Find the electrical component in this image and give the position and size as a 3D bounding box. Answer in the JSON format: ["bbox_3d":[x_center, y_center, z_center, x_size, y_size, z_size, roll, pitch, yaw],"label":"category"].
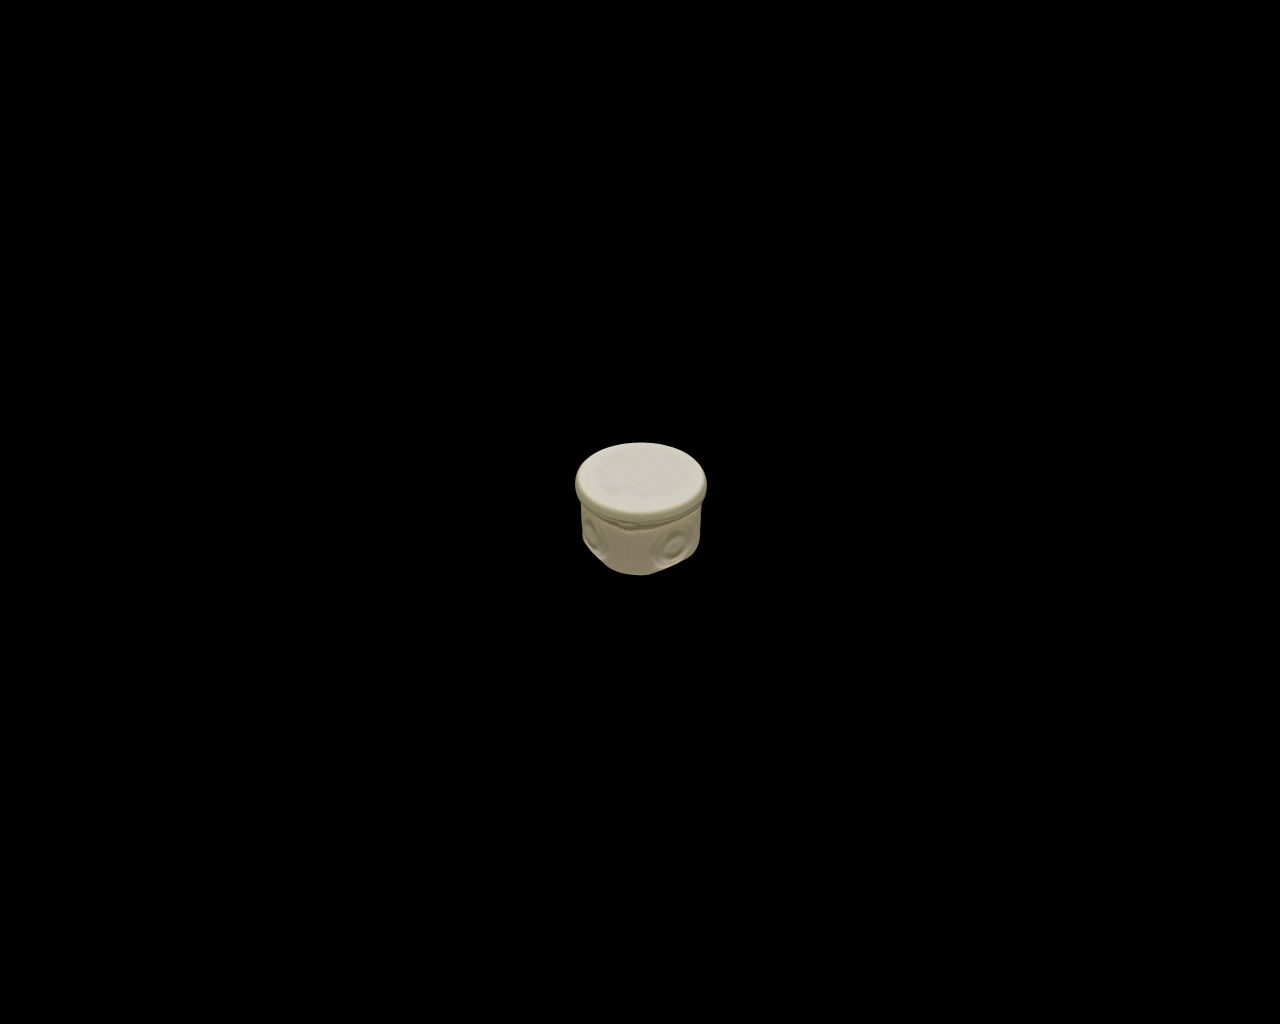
[{"bbox_3d":[0.001,-0.003,0.650,0.080,0.050,0.080,0,36,0],"label":"electrical component"}]
